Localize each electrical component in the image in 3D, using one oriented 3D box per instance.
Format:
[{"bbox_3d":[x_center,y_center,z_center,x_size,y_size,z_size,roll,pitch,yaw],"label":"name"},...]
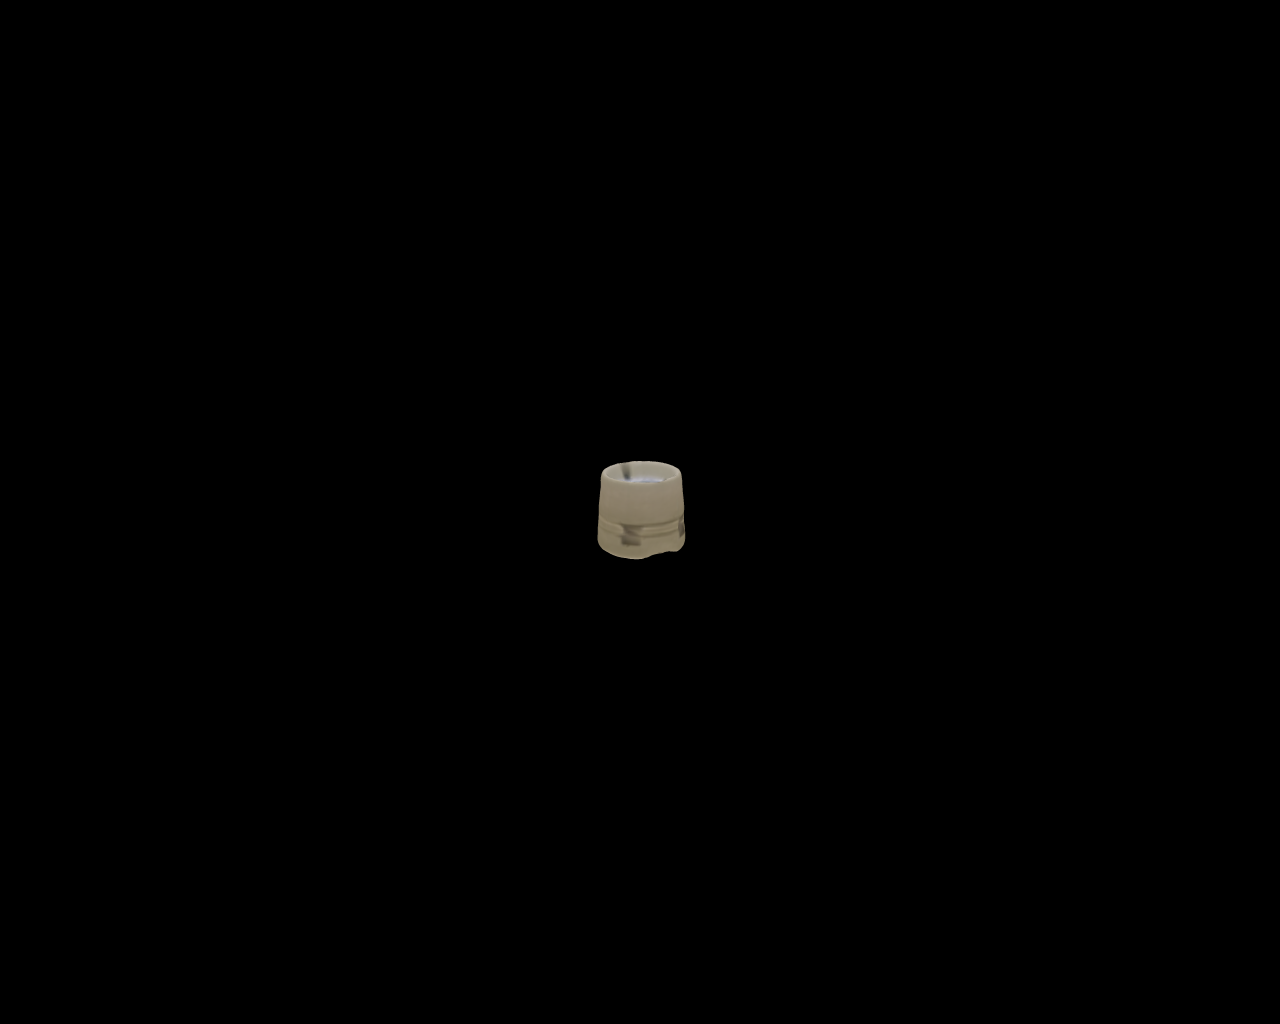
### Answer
[{"bbox_3d":[0.001,-0.003,0.650,0.055,0.047,0.055,0,18,0],"label":"electrical component"}]
